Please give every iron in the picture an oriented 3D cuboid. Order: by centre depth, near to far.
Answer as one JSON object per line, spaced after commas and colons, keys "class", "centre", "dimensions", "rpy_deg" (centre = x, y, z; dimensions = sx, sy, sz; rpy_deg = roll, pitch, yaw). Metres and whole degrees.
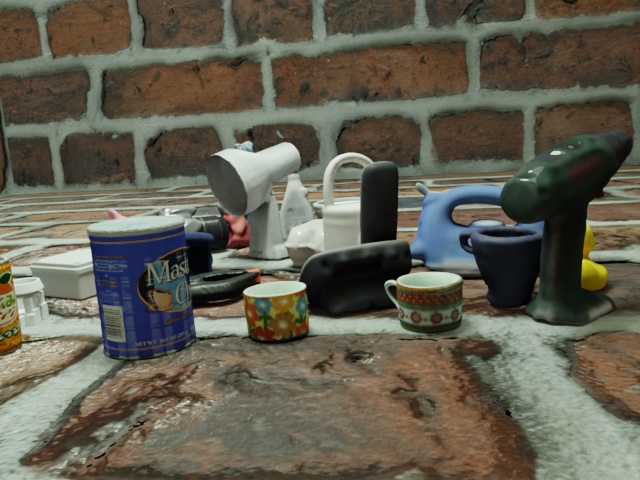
{"class": "iron", "centre": [0.265, -0.022, 0.880], "dimensions": [0.257, 0.141, 0.119], "rpy_deg": [-1, 11, 13]}

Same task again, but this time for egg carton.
{"class": "egg carton", "centre": [0.009, 0.004, 1.025], "dimensions": [0.107, 0.069, 0.151], "rpy_deg": [1, 11, 24]}

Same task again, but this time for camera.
{"class": "camera", "centre": [-0.249, -0.018, 1.137], "dimensions": [0.137, 0.101, 0.142], "rpy_deg": [-9, 12, -26]}

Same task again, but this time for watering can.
{"class": "watering can", "centre": [0.057, -0.034, 0.867], "dimensions": [0.101, 0.194, 0.172], "rpy_deg": [-11, 13, -37]}

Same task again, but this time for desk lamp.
{"class": "desk lamp", "centre": [-0.102, -0.074, 1.082], "dimensions": [0.204, 0.213, 0.117], "rpy_deg": [-12, 14, -41]}

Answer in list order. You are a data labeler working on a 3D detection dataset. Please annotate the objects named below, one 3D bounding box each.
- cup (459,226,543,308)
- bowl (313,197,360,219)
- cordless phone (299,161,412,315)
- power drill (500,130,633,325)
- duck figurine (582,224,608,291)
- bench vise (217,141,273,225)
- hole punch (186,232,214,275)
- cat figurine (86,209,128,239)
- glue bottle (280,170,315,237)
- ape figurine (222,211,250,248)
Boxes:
{"class": "cup", "centre": [0.224, 0.034, 0.719], "dimensions": [0.092, 0.095, 0.117], "rpy_deg": [-12, 13, -40]}
{"class": "bowl", "centre": [0.068, -0.053, 1.307], "dimensions": [0.167, 0.075, 0.167], "rpy_deg": [-3, 10, 1]}
{"class": "cordless phone", "centre": [0.045, -0.006, 0.741], "dimensions": [0.148, 0.185, 0.094], "rpy_deg": [-8, 12, -26]}
{"class": "power drill", "centre": [0.293, -0.018, 0.662], "dimensions": [0.230, 0.208, 0.075], "rpy_deg": [-12, 13, -39]}
{"class": "duck figurine", "centre": [0.350, 0.020, 0.781], "dimensions": [0.077, 0.086, 0.105], "rpy_deg": [-1, 11, 13]}
{"class": "bench vise", "centre": [-0.175, -0.122, 1.357], "dimensions": [0.121, 0.220, 0.207], "rpy_deg": [-3, 10, 0]}
{"class": "hole punch", "centre": [-0.223, 0.029, 0.896], "dimensions": [0.109, 0.091, 0.100], "rpy_deg": [-8, 11, -23]}
{"class": "cat figurine", "centre": [-0.366, 0.001, 1.021], "dimensions": [0.127, 0.118, 0.067], "rpy_deg": [1, 11, 24]}
{"class": "glue bottle", "centre": [-0.052, -0.083, 1.235], "dimensions": [0.078, 0.173, 0.037], "rpy_deg": [-3, 10, 4]}
{"class": "ape figurine", "centre": [-0.182, -0.030, 1.208], "dimensions": [0.076, 0.092, 0.077], "rpy_deg": [-8, 11, -23]}
